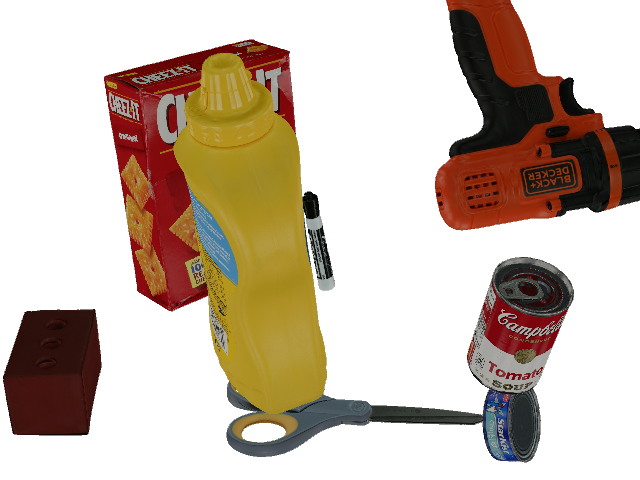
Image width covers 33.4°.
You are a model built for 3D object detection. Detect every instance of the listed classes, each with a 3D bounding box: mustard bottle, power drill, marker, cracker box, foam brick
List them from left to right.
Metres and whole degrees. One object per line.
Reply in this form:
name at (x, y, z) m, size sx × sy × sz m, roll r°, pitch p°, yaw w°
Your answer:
foam brick at (-0.184, 0.091, 0.739) m, size 0.053 × 0.051 × 0.078 m, roll -1°, pitch 31°, yaw -4°
cracker box at (-0.100, -0.063, 0.994) m, size 0.163 × 0.214 × 0.072 m, roll -22°, pitch 31°, yaw -34°
mustard bottle at (-0.037, -0.008, 0.538) m, size 0.058 × 0.191 × 0.096 m, roll -17°, pitch 42°, yaw -12°
marker at (-0.003, 0.001, 1.192) m, size 0.020 × 0.121 × 0.020 m, roll -9°, pitch 28°, yaw 5°
power drill at (0.152, -0.109, 0.676) m, size 0.184 × 0.187 × 0.057 m, roll -11°, pitch -2°, yaw -4°

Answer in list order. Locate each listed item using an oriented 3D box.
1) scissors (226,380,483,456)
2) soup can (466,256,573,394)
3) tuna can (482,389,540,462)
scissors at (0.016, 0.143, 0.818) m, size 0.202 × 0.016 × 0.096 m, roll 11°, pitch 34°, yaw 17°
soup can at (0.168, 0.074, 0.909) m, size 0.068 × 0.102 × 0.068 m, roll 6°, pitch 41°, yaw -5°
tuna can at (0.208, 0.197, 1.162) m, size 0.034 × 0.086 × 0.086 m, roll -5°, pitch -3°, yaw 33°
